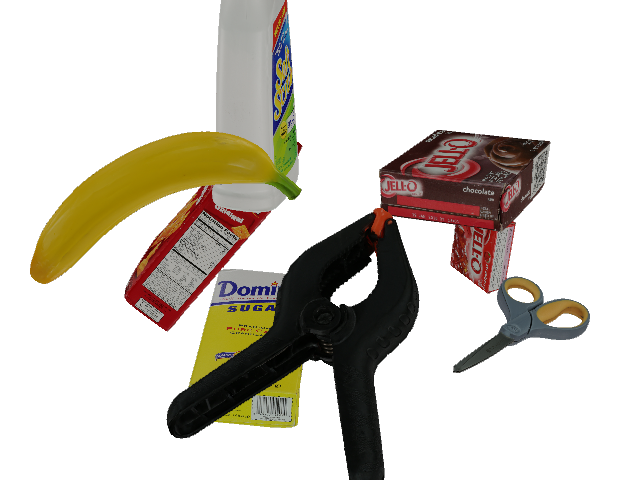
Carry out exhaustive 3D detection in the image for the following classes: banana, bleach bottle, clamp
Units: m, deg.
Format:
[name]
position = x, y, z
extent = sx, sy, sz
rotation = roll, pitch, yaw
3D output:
[banana]
position = -0.116, -0.030, 0.731
extent = 0.198, 0.069, 0.037
rotation = -18, 6, 4
[bleach bottle]
position = -0.060, -0.158, 0.953
extent = 0.068, 0.251, 0.102
rotation = 8, 29, 15
[clamp]
position = 0.011, 0.058, 0.569
extent = 0.120, 0.171, 0.039
rotation = 27, -26, 22

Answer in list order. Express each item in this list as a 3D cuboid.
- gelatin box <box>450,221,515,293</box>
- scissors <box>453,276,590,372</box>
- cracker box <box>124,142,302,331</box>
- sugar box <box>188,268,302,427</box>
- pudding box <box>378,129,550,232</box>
[gelatin box]
position = 0.186, 0.005, 1.235
extent = 0.030, 0.089, 0.073
rotation = -13, 32, -28
[scissors]
position = 0.162, 0.072, 0.957
extent = 0.201, 0.016, 0.096
rotation = -8, 37, -38
[cracker box]
position = -0.120, -0.023, 1.195
extent = 0.072, 0.214, 0.164
rotation = 37, 25, -10
[sugar box]
position = -0.059, 0.091, 0.955
extent = 0.093, 0.048, 0.176
rotation = 5, 34, 0
[pudding box]
position = 0.104, -0.045, 0.756
extent = 0.090, 0.039, 0.113
rotation = 10, 22, 25
